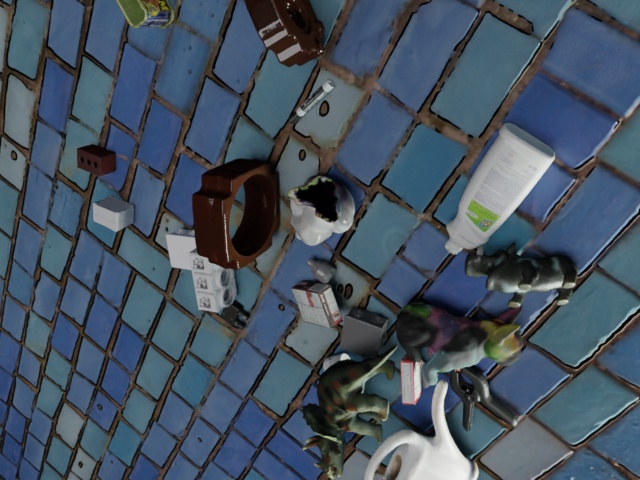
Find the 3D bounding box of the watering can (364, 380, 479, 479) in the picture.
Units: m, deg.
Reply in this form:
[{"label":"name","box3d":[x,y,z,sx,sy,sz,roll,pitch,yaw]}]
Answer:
[{"label":"watering can","box3d":[0.243,0.470,1.109,0.223,0.106,0.343,29,108,-9]}]

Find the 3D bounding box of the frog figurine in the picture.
[{"label":"frog figurine","box3d":[0.003,-0.053,1.055,0.137,0.125,0.156,16,154,10]}]
